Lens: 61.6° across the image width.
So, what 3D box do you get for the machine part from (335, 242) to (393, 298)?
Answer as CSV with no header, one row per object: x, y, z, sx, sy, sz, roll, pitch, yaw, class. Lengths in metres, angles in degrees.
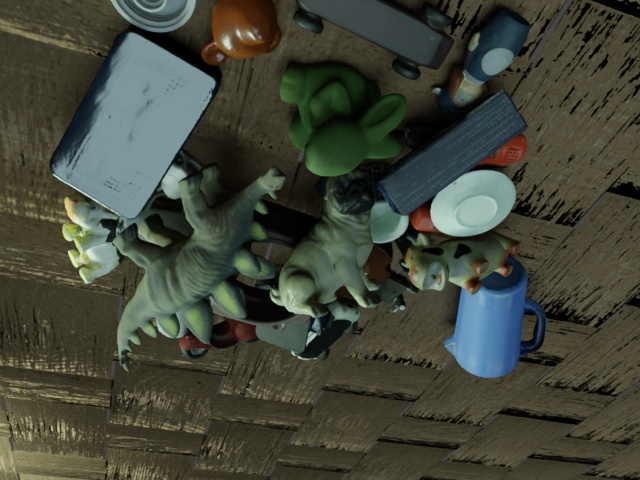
0.042,0.036,0.956,0.179,0.056,0.179,-2,136,-2,machine part

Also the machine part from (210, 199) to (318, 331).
-0.086,0.045,0.865,0.201,0.087,0.200,19,126,-12,machine part

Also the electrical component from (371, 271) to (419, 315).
0.130,0.101,1.033,0.102,0.045,0.078,31,129,-29,electrical component

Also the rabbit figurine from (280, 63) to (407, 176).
0.027,-0.139,0.692,0.159,0.170,0.121,1,136,-1,rabbit figurine

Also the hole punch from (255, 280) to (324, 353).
-0.051,0.137,1.026,0.142,0.092,0.115,18,109,23,hole punch

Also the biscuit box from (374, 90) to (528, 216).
0.170,-0.114,0.721,0.203,0.059,0.062,-36,98,4,biscuit box

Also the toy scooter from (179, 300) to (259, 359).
-0.183,0.153,1.031,0.184,0.075,0.135,-17,133,-22,toy scooter

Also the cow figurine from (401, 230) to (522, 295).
0.224,0.029,0.889,0.195,0.127,0.085,-20,129,-33,cow figurine

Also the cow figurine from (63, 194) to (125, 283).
-0.361,-0.013,0.877,0.098,0.068,0.167,-26,149,-35,cow figurine

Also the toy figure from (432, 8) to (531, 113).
0.204,-0.222,0.697,0.064,0.058,0.154,34,132,0,toy figure

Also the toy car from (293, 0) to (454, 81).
0.065,-0.267,0.647,0.202,0.053,0.089,19,121,-15,toy car

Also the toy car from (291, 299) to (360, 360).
0.010,0.192,1.117,0.073,0.056,0.201,15,135,-26,toy car

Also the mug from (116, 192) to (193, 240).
-0.262,-0.024,0.858,0.107,0.081,0.109,12,104,-36,mug

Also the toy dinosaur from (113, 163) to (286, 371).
-0.193,0.047,0.762,0.471,0.105,0.198,-35,95,33,toy dinosaur

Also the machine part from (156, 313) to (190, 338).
-0.274,0.106,1.003,0.079,0.079,0.243,2,135,-4,machine part

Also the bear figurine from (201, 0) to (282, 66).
-0.077,-0.275,0.583,0.120,0.132,0.195,-17,134,-23,bear figurine

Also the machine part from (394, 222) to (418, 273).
0.170,0.019,0.957,0.084,0.039,0.138,-16,136,22,machine part

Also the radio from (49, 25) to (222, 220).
-0.239,-0.152,0.696,0.131,0.073,0.229,30,109,-21,radio

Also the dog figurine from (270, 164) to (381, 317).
0.000,-0.003,0.744,0.172,0.121,0.190,-12,101,-3,dog figurine
